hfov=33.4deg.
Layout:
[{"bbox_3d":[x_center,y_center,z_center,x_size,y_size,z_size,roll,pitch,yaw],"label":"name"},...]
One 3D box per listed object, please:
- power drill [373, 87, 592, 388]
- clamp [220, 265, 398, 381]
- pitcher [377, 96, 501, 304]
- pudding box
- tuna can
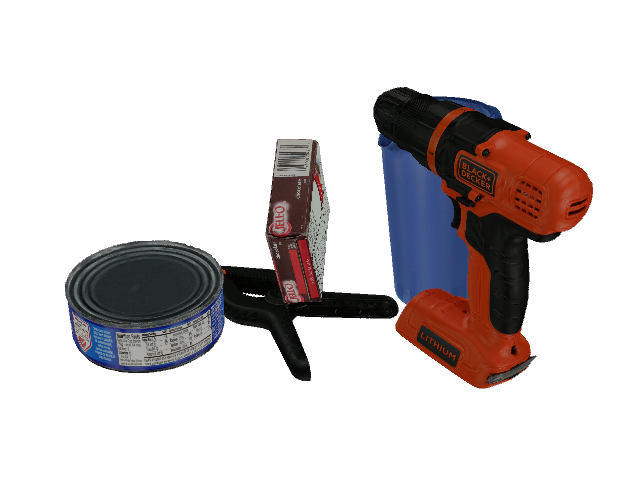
[{"bbox_3d":[0.099,-0.003,0.762,0.057,0.188,0.185,-21,39,-32],"label":"power drill"},{"bbox_3d":[-0.044,0.077,1.141,0.210,0.036,0.164,18,32,26],"label":"clamp"},{"bbox_3d":[0.147,-0.046,1.278,0.149,0.243,0.145,-1,24,6],"label":"pitcher"},{"bbox_3d":[-0.018,-0.017,0.905,0.039,0.113,0.090,0,-40,9],"label":"pudding box"},{"bbox_3d":[-0.095,0.035,0.588,0.086,0.034,0.086,0,30,0],"label":"tuna can"}]
